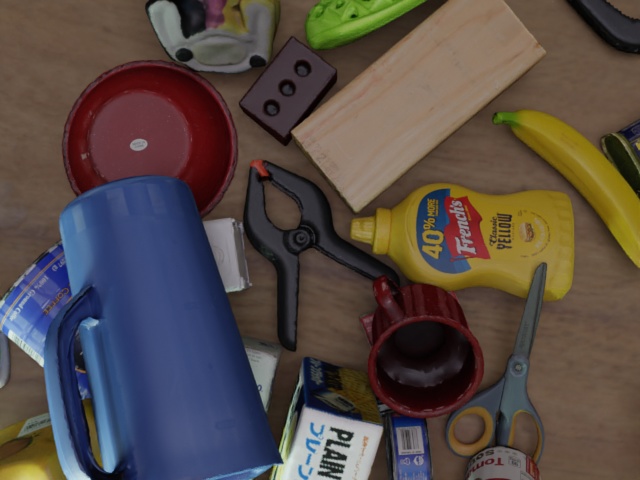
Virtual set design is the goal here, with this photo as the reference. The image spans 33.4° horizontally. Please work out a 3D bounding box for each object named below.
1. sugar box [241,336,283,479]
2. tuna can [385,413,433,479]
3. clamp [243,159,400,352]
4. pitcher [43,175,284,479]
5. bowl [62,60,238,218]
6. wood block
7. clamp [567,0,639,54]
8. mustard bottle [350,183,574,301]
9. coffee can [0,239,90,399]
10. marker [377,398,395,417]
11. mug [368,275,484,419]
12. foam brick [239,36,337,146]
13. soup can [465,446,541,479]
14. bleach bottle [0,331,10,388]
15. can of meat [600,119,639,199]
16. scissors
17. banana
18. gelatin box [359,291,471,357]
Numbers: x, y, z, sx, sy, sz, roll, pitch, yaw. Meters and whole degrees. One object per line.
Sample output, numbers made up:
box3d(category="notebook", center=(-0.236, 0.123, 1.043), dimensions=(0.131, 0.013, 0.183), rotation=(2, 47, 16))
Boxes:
box3d(category="sugar box", center=(-0.072, 0.175, 0.923), dimensions=(0.048, 0.093, 0.176), rotation=(16, 90, 1))
box3d(category="tuna can", center=(0.076, 0.191, 0.924), dimensions=(0.033, 0.086, 0.086), rotation=(-4, 89, -1))
box3d(category="clamp", center=(-0.006, 0.001, 0.953), dimensions=(0.120, 0.039, 0.171), rotation=(-21, 89, -13))
box3d(category="pitcher", center=(-0.129, 0.078, 0.809), dimensions=(0.145, 0.149, 0.243), rotation=(-16, 76, -3))
box3d(category="bowl", center=(-0.155, -0.084, 0.947), dimensions=(0.162, 0.055, 0.162), rotation=(0, 89, 1))
box3d(category="wood block", center=(0.082, -0.121, 0.926), dimensions=(0.206, 0.091, 0.090), rotation=(-39, 89, 0))
box3d(category="clamp", center=(0.321, -0.214, 0.950), dimensions=(0.210, 0.036, 0.164), rotation=(21, 89, 1))
box3d(category="mustard bottle", center=(0.122, -0.002, 0.933), dimensions=(0.191, 0.058, 0.096), rotation=(5, 70, 0))
box3d(category="coffee can", center=(-0.196, 0.079, 0.921), dimensions=(0.140, 0.103, 0.103), rotation=(41, 90, 2))
box3d(category="marker", center=(0.032, 0.155, 0.958), dimensions=(0.121, 0.020, 0.020), rotation=(-13, 89, 1))
box3d(category="mug", center=(0.078, 0.078, 0.882), dimensions=(0.093, 0.081, 0.117), rotation=(-33, 108, 13))
box3d(category="foam brick", center=(-0.028, -0.131, 0.947), dimensions=(0.053, 0.051, 0.078), rotation=(37, 90, 1))
box3d(category="soup can", center=(0.154, 0.230, 0.905), dimensions=(0.068, 0.102, 0.068), rotation=(4, 114, 9))
box3d(category="bleach bottle", center=(-0.319, 0.088, 0.849), dimensions=(0.068, 0.251, 0.102), rotation=(-7, 89, 1))
box3d(category="can of meat", center=(0.312, -0.068, 0.939), dimensions=(0.084, 0.057, 0.102), rotation=(-29, 89, -2))
box3d(category="scissors", center=(0.153, 0.116, 0.929), dimensions=(0.096, 0.016, 0.202), rotation=(-3, 108, 11))
box3d(category="banana", center=(0.232, -0.052, 0.938), dimensions=(0.198, 0.037, 0.069), rotation=(43, 52, 1))
box3d(category="gelatin box", center=(0.089, 0.086, 0.952), dimensions=(0.089, 0.030, 0.073), rotation=(-22, 89, 1))
